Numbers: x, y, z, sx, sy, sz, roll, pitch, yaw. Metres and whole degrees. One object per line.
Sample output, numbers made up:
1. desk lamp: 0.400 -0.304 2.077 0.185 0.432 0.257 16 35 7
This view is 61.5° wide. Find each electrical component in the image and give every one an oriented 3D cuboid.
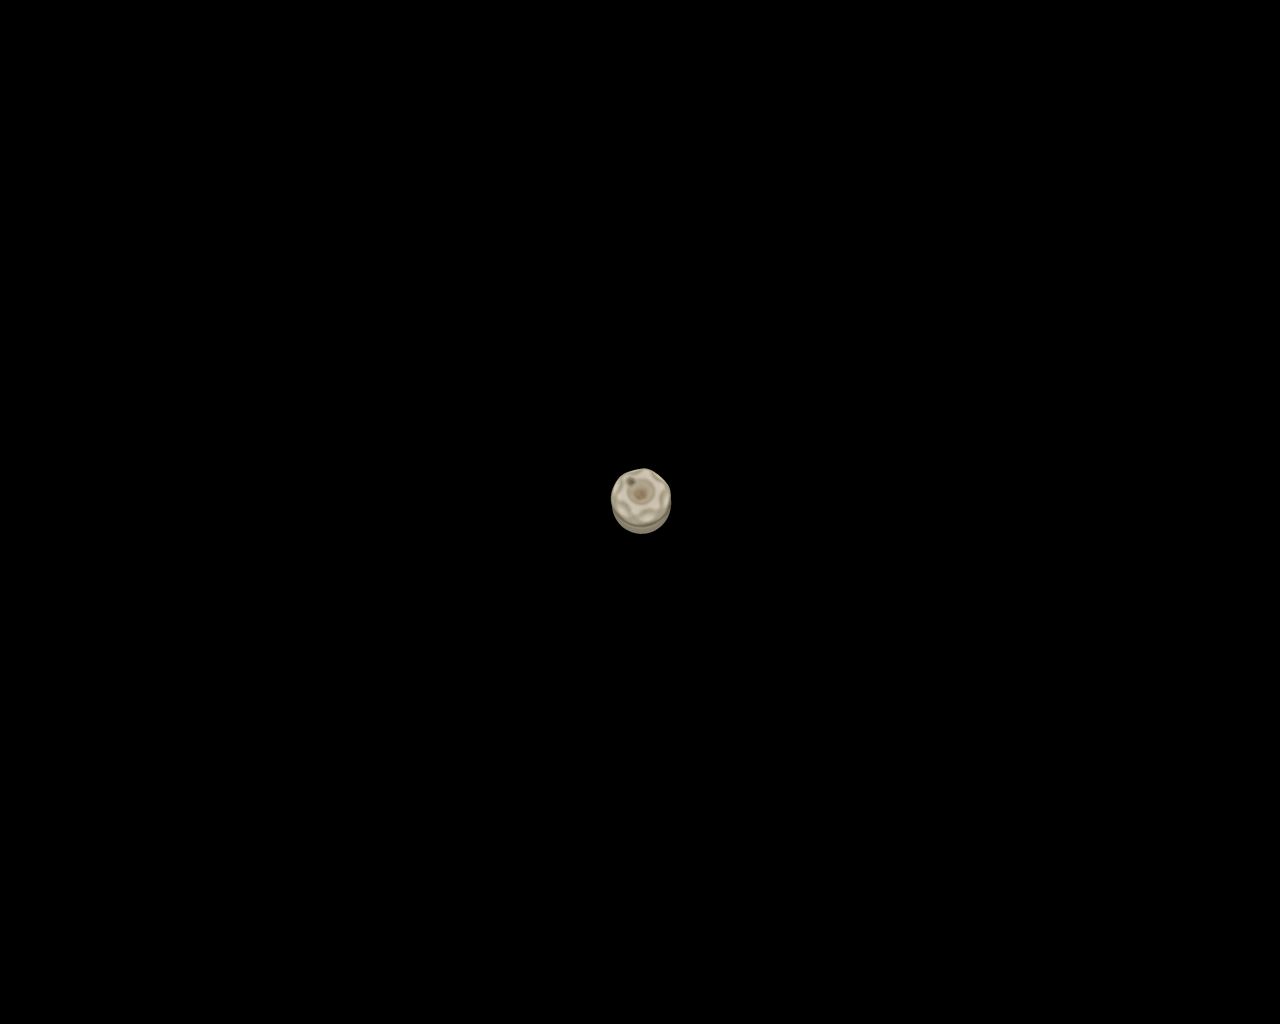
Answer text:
1. electrical component: 0.001 -0.003 0.650 0.035 0.035 0.061 0 -18 0
